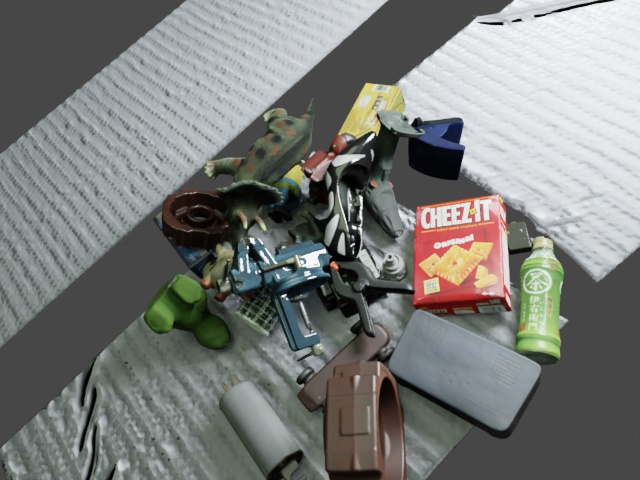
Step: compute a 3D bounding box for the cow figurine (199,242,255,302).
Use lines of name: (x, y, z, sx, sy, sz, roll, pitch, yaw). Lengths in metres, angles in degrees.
cow figurine: (-0.185, 0.062, 1.114, 0.195, 0.085, 0.127, -11, 38, 51)

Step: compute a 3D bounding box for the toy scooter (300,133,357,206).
toy scooter: (0.010, -0.134, 1.130, 0.075, 0.183, 0.135, 39, 51, 22)

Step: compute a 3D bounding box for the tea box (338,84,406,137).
tea box: (0.123, -0.278, 1.256, 0.098, 0.068, 0.169, 17, 68, 29)

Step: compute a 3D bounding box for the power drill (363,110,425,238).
power drill: (0.141, -0.146, 1.105, 0.086, 0.207, 0.232, -6, 42, -23)

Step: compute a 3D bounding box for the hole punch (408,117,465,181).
hole punch: (0.244, -0.185, 1.122, 0.116, 0.142, 0.092, -4, 62, 4)

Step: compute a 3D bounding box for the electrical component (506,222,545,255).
electrical component: (0.376, -0.006, 1.025, 0.094, 0.021, 0.063, -10, 56, 16)

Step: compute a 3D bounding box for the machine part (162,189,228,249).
machine part: (-0.272, -0.048, 1.212, 0.179, 0.056, 0.179, 10, 36, -7)

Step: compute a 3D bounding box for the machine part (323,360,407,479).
machine part: (0.072, 0.304, 0.836, 0.087, 0.201, 0.201, -10, 57, 18)

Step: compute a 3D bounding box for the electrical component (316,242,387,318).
electrical component: (0.059, 0.083, 1.065, 0.134, 0.058, 0.115, -27, 53, 3)

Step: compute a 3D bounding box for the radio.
radio: (0.238, 0.223, 0.906, 0.230, 0.073, 0.131, 23, 71, 32)

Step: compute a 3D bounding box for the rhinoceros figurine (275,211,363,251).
rhinoceros figurine: (-0.002, -0.003, 1.137, 0.190, 0.073, 0.112, -18, 66, 7)

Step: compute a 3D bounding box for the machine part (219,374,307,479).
machine part: (-0.108, 0.337, 0.958, 0.079, 0.079, 0.243, -41, 56, -7)

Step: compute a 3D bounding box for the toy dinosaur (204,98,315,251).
toy dinosaur: (-0.091, -0.172, 1.097, 0.192, 0.131, 0.405, 18, 65, 46)

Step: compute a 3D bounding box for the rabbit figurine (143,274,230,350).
rabbit figurine: (-0.262, 0.162, 1.090, 0.121, 0.170, 0.159, -49, 15, -15)

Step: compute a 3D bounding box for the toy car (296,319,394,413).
toy car: (0.046, 0.230, 0.982, 0.202, 0.053, 0.089, -43, 72, -9)

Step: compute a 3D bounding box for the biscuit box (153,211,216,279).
biscuit box: (-0.309, 0.003, 1.245, 0.059, 0.062, 0.203, -40, 56, -7)

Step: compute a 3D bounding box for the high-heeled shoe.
high-heeled shoe: (0.073, -0.084, 1.044, 0.145, 0.086, 0.248, 41, 107, 42)

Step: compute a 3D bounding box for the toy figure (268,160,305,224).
toy figure: (-0.079, -0.130, 1.226, 0.082, 0.089, 0.180, 2, 58, 15)

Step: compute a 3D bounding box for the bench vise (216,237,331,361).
bench vise: (-0.065, 0.104, 0.980, 0.223, 0.129, 0.240, -13, 73, -33)
